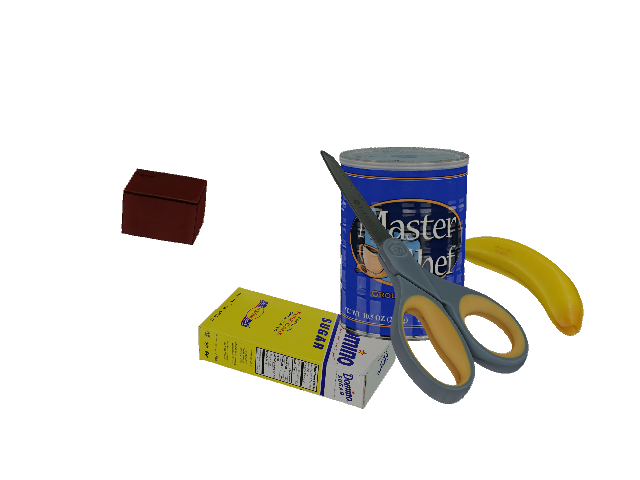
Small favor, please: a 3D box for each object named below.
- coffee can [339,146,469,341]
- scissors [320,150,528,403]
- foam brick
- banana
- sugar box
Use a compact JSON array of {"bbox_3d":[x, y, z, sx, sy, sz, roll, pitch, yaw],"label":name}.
[{"bbox_3d":[0.066,0.000,0.859,0.103,0.140,0.103,0,11,0],"label":"coffee can"},{"bbox_3d":[0.066,0.016,0.674,0.096,0.202,0.016,3,-43,-22],"label":"scissors"},{"bbox_3d":[-0.160,-0.035,1.097,0.078,0.051,0.053,10,31,3],"label":"foam brick"},{"bbox_3d":[0.202,0.038,1.058,0.069,0.037,0.198,-34,36,-19],"label":"banana"},{"bbox_3d":[-0.022,0.101,1.045,0.176,0.048,0.093,11,28,19],"label":"sugar box"}]
